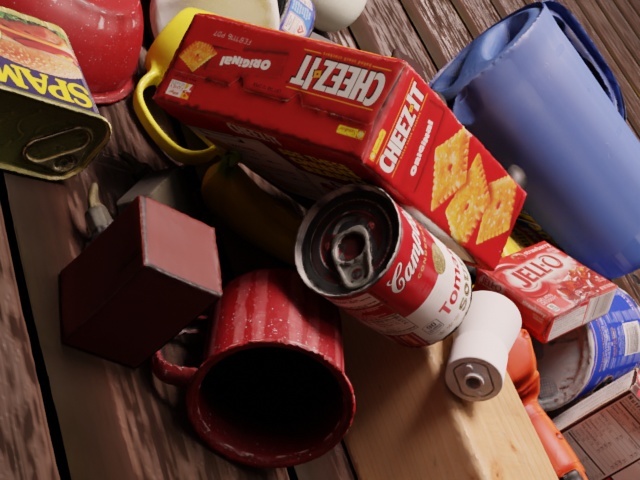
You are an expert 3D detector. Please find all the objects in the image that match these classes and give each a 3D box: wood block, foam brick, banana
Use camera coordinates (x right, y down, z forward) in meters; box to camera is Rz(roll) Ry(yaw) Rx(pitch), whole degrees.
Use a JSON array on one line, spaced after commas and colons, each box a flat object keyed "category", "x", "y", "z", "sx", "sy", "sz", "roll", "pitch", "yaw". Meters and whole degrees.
[{"category": "wood block", "x": 0.073, "y": 0.116, "z": 0.699, "sx": 0.090, "sy": 0.091, "sz": 0.206, "roll": 16, "pitch": 42, "yaw": -45}, {"category": "foam brick", "x": -0.099, "y": 0.024, "z": 0.582, "sx": 0.051, "sy": 0.078, "sz": 0.053, "roll": 27, "pitch": 37, "yaw": -37}, {"category": "banana", "x": -0.019, "y": -0.004, "z": 0.749, "sx": 0.197, "sy": 0.037, "sz": 0.070, "roll": 34, "pitch": -13, "yaw": -38}]

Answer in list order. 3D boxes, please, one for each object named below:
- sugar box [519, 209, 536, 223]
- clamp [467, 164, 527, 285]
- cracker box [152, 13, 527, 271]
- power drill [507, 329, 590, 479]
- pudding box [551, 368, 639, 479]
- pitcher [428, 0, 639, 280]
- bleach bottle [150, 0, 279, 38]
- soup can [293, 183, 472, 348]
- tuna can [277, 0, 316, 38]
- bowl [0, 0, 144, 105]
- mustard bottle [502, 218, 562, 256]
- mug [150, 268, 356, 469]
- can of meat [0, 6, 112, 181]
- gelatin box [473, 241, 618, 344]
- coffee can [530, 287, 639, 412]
[{"category": "sugar box", "x": 0.202, "y": -0.050, "z": 1.101, "sx": 0.175, "sy": 0.048, "sz": 0.093, "roll": 13, "pitch": 14, "yaw": -44}, {"category": "clamp", "x": 0.110, "y": 0.019, "z": 0.885, "sx": 0.039, "sy": 0.120, "sz": 0.171, "roll": 41, "pitch": 49, "yaw": -43}, {"category": "cracker box", "x": 0.022, "y": -0.060, "z": 0.699, "sx": 0.164, "sy": 0.072, "sz": 0.213, "roll": 19, "pitch": -8, "yaw": 33}, {"category": "power drill", "x": 0.169, "y": 0.159, "z": 0.749, "sx": 0.188, "sy": 0.057, "sz": 0.184, "roll": 62, "pitch": -4, "yaw": 24}, {"category": "pudding box", "x": 0.233, "y": 0.166, "z": 0.837, "sx": 0.090, "sy": 0.114, "sz": 0.039, "roll": 49, "pitch": 32, "yaw": -1}, {"category": "pitcher", "x": 0.221, "y": -0.090, "z": 0.963, "sx": 0.242, "sy": 0.149, "sz": 0.145, "roll": 48, "pitch": 15, "yaw": -14}, {"category": "bleach bottle", "x": -0.098, "y": -0.244, "z": 0.914, "sx": 0.251, "sy": 0.102, "sz": 0.068, "roll": -105, "pitch": -178, "yaw": -51}, {"category": "soup can", "x": 0.039, "y": 0.018, "z": 0.627, "sx": 0.102, "sy": 0.069, "sz": 0.068, "roll": 36, "pitch": 28, "yaw": -51}, {"category": "tuna can", "x": -0.043, "y": -0.176, "z": 0.898, "sx": 0.033, "sy": 0.086, "sz": 0.086, "roll": 32, "pitch": 32, "yaw": -32}, {"category": "bowl", "x": -0.178, "y": -0.172, "z": 0.736, "sx": 0.162, "sy": 0.055, "sz": 0.162, "roll": 34, "pitch": 32, "yaw": -25}, {"category": "mustard bottle", "x": 0.193, "y": 0.020, "z": 1.021, "sx": 0.191, "sy": 0.058, "sz": 0.096, "roll": 3, "pitch": 43, "yaw": -54}, {"category": "mug", "x": -0.039, "y": 0.069, "z": 0.615, "sx": 0.117, "sy": 0.093, "sz": 0.081, "roll": 6, "pitch": 33, "yaw": -4}, {"category": "can of meat", "x": -0.183, "y": -0.090, "z": 0.626, "sx": 0.101, "sy": 0.058, "sz": 0.084, "roll": 13, "pitch": 41, "yaw": -49}, {"category": "gelatin box", "x": 0.170, "y": 0.038, "z": 0.809, "sx": 0.089, "sy": 0.030, "sz": 0.073, "roll": -16, "pitch": 40, "yaw": -41}, {"category": "coffee can", "x": 0.208, "y": 0.087, "z": 0.912, "sx": 0.140, "sy": 0.103, "sz": 0.103, "roll": 0, "pitch": 55, "yaw": -55}]
